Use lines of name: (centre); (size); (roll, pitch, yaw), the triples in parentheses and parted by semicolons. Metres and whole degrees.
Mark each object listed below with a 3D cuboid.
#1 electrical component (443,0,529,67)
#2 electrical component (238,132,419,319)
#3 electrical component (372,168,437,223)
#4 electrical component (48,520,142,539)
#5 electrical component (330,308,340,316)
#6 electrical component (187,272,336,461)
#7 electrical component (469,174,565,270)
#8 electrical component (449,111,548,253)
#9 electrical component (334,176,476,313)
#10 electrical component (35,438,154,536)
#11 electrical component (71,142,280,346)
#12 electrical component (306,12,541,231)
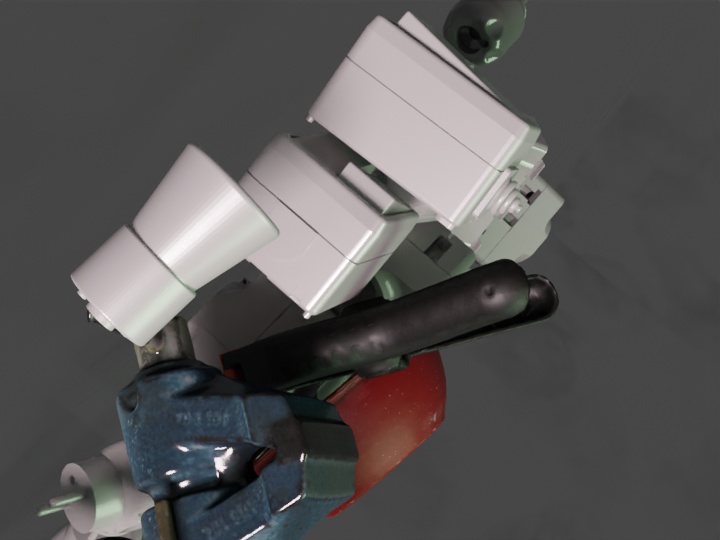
electrical component: (0.070, -0.132, 0.558); (0.061, 0.035, 0.035); (-46, 173, -41)
electrical component: (-0.015, -0.025, 0.488); (0.061, 0.062, 0.096); (-51, 173, 12)
electrical component: (0.034, -0.056, 0.561); (0.081, 0.063, 0.042); (-7, 169, 1)
electrical component: (-0.166, 0.171, 0.665); (0.079, 0.044, 0.077); (-55, 171, 36)
electrical component: (0.000, 0.000, 0.680); (0.108, 0.060, 0.108); (-58, -171, 14)
electrical component: (-0.069, 0.065, 0.626); (0.089, 0.062, 0.150); (-46, 172, -22)
electrical component: (0.086, -0.017, 0.958); (0.186, 0.060, 0.105); (-50, -155, 3)
electrical component: (0.074, -0.063, 0.769); (0.121, 0.063, 0.078); (-54, -148, 34)
electrical component: (0.008, -0.009, 0.595); (0.056, 0.089, 0.050); (-44, 172, -34)
electrical component: (-0.131, 0.115, 0.566); (0.079, 0.044, 0.077); (-8, 162, -43)
electrical component: (-0.066, -0.006, 0.369); (0.065, 0.044, 0.044); (-44, 172, -4)
electrical component: (0.037, -0.063, 0.467); (0.061, 0.096, 0.062); (-54, 172, 13)
